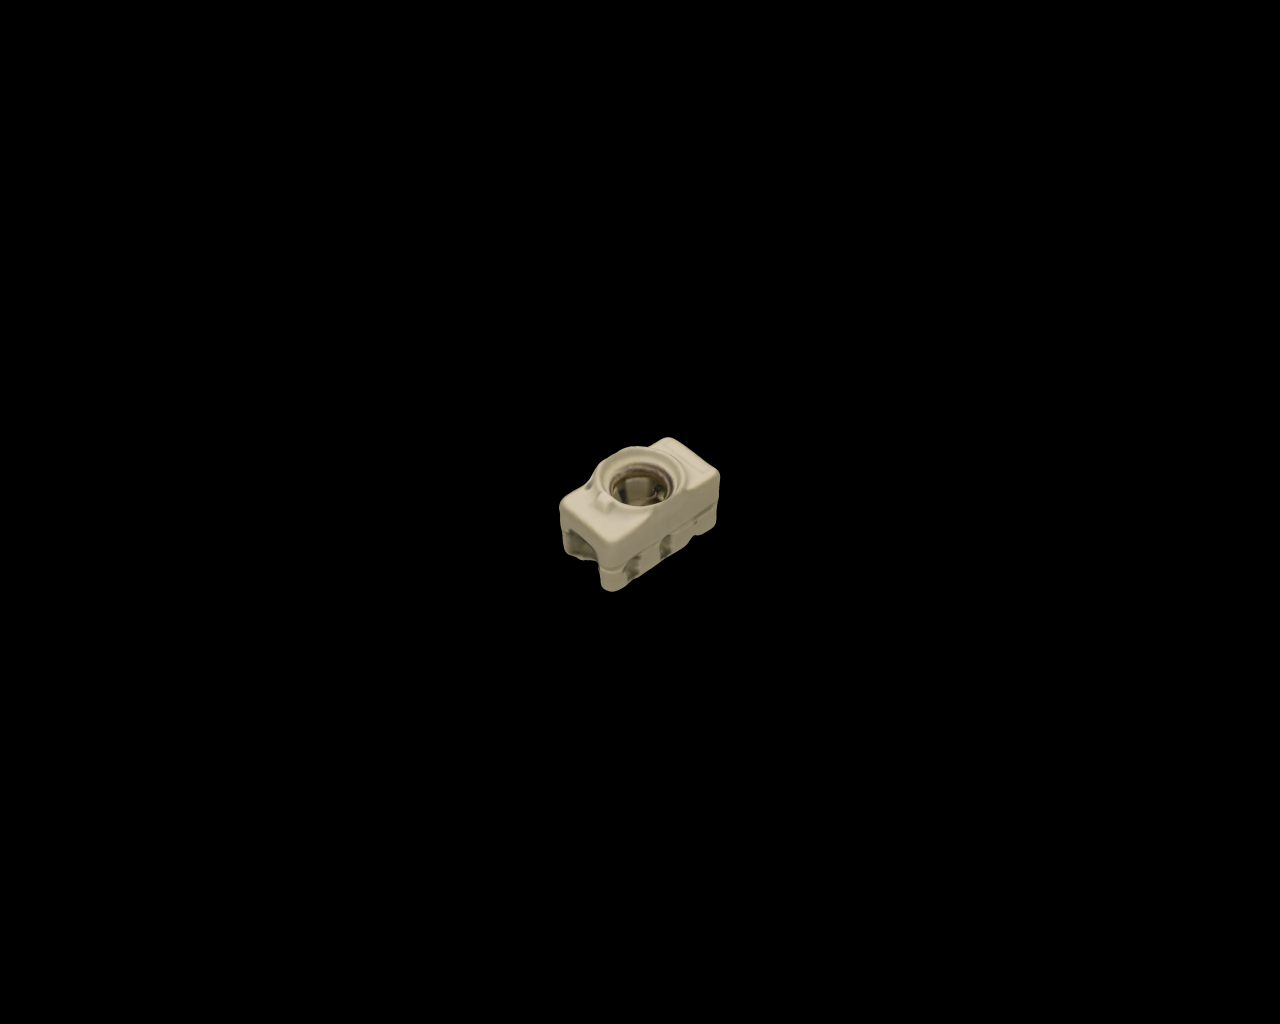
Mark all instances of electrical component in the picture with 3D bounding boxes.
[{"bbox_3d":[0.001,-0.003,0.650,0.090,0.055,0.050,-32,54,-27],"label":"electrical component"}]
